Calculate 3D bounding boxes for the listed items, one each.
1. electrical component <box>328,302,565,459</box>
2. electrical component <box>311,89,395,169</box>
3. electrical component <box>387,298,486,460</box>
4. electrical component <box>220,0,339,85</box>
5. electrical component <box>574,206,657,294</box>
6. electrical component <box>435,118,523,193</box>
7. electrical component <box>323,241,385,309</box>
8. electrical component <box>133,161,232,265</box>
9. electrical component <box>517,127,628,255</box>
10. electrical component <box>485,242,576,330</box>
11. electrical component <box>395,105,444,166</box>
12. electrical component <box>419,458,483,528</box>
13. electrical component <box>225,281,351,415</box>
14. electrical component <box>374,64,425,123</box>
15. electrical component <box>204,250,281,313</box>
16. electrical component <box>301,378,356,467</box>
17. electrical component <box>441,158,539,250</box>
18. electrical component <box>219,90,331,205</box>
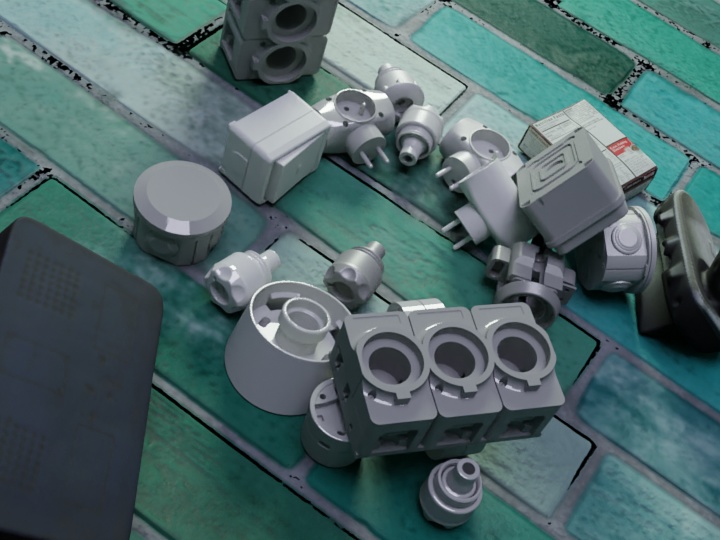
[{"bbox_3d":[0.063,0.077,0.790,0.150,0.061,0.089,-3,55,-19],"label":"electrical component"},{"bbox_3d":[-0.001,-0.127,1.014,0.077,0.044,0.079,-19,63,-29],"label":"electrical component"},{"bbox_3d":[0.044,0.086,0.854,0.074,0.052,0.138,-5,55,-22],"label":"electrical component"},{"bbox_3d":[-0.072,-0.254,1.020,0.089,0.150,0.061,-9,55,-24],"label":"electrical component"},{"bbox_3d":[0.233,-0.018,0.982,0.051,0.080,0.080,-1,53,-12],"label":"electrical component"},{"bbox_3d":[0.105,-0.098,1.025,0.079,0.044,0.077,-31,67,-35],"label":"electrical component"},{"bbox_3d":[0.000,0.000,0.914,0.043,0.043,0.062,32,49,8],"label":"electrical component"},{"bbox_3d":[-0.150,-0.048,0.897,0.080,0.051,0.080,9,51,-11],"label":"electrical component"},{"bbox_3d":[0.188,-0.071,0.955,0.057,0.078,0.113,50,19,-15],"label":"electrical component"},{"bbox_3d":[0.148,0.017,0.940,0.078,0.058,0.057,19,47,-4],"label":"electrical component"},{"bbox_3d":[0.054,-0.126,1.031,0.043,0.043,0.062,23,51,0],"label":"electrical component"},{"bbox_3d":[0.071,0.161,0.797,0.043,0.062,0.043,9,51,-11],"label":"electrical component"},{"bbox_3d":[-0.053,0.058,0.853,0.099,0.064,0.099,16,37,-13],"label":"electrical component"},{"bbox_3d":[0.034,-0.180,1.068,0.048,0.048,0.062,-2,45,-19],"label":"electrical component"},{"bbox_3d":[-0.093,0.004,0.880,0.043,0.043,0.062,42,51,16],"label":"electrical component"},{"bbox_3d":[-0.016,0.117,0.814,0.055,0.047,0.055,9,51,-11],"label":"electrical component"},{"bbox_3d":[0.113,-0.049,0.980,0.079,0.043,0.077,-33,94,4],"label":"electrical component"},{"bbox_3d":[-0.069,-0.110,0.966,0.061,0.061,0.096,42,52,16],"label":"electrical component"}]
